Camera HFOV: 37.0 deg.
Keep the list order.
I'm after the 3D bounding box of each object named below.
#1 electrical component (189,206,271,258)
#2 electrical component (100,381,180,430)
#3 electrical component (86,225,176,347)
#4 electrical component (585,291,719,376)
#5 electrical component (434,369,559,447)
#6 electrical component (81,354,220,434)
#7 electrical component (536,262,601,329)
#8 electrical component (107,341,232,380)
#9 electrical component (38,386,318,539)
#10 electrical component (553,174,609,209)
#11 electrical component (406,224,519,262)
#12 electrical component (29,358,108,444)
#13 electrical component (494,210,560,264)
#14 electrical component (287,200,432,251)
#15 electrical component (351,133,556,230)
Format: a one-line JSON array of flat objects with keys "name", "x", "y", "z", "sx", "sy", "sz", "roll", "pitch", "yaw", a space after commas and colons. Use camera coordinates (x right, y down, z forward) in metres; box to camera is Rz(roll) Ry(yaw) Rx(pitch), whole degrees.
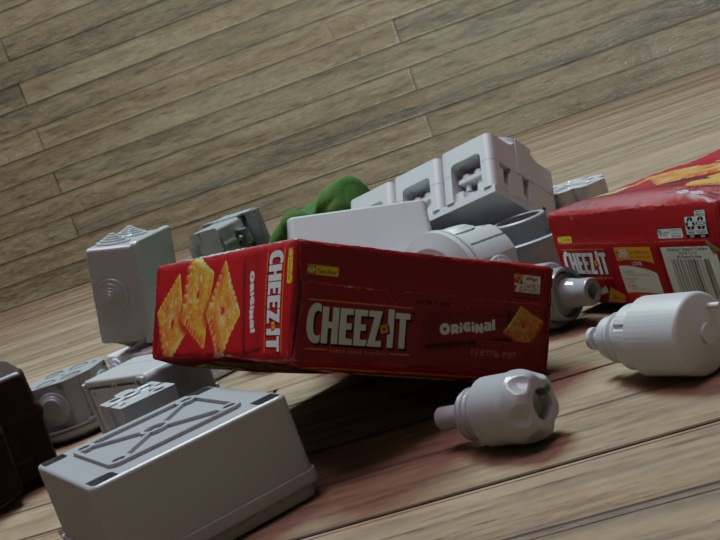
[{"name": "electrical component", "x": -0.114, "y": 0.008, "z": 1.053, "sx": 0.079, "sy": 0.121, "sz": 0.063, "roll": -13, "pitch": 13, "yaw": 40}, {"name": "electrical component", "x": -0.128, "y": 0.102, "z": 0.666, "sx": 0.048, "sy": 0.055, "sz": 0.066, "roll": -24, "pitch": 9, "yaw": -29}, {"name": "electrical component", "x": -0.196, "y": 0.013, "z": 0.939, "sx": 0.048, "sy": 0.099, "sz": 0.099, "roll": -6, "pitch": 10, "yaw": 10}, {"name": "electrical component", "x": 0.144, "y": 0.032, "z": 0.530, "sx": 0.040, "sy": 0.040, "sz": 0.078, "roll": -25, "pitch": 9, "yaw": -33}, {"name": "electrical component", "x": 0.062, "y": 0.067, "z": 0.513, "sx": 0.061, "sy": 0.035, "sz": 0.035, "roll": -16, "pitch": 8, "yaw": 42}, {"name": "electrical component", "x": -0.143, "y": 0.093, "z": 0.750, "sx": 0.096, "sy": 0.061, "sz": 0.061, "roll": -12, "pitch": 11, "yaw": 45}, {"name": "electrical component", "x": 0.124, "y": 0.016, "z": 0.687, "sx": 0.043, "sy": 0.043, "sz": 0.062, "roll": -26, "pitch": 12, "yaw": -40}, {"name": "electrical component", "x": -0.165, "y": 0.080, "z": 0.951, "sx": 0.100, "sy": 0.048, "sz": 0.100, "roll": -25, "pitch": 9, "yaw": -35}, {"name": "electrical component", "x": -0.096, "y": 0.106, "z": 0.553, "sx": 0.109, "sy": 0.056, "sz": 0.109, "roll": -24, "pitch": 9, "yaw": -29}, {"name": "electrical component", "x": 0.183, "y": -0.044, "z": 0.908, "sx": 0.058, "sy": 0.057, "sz": 0.078, "roll": -23, "pitch": 8, "yaw": -26}, {"name": "electrical component", "x": 0.071, "y": 0.008, "z": 0.747, "sx": 0.051, "sy": 0.080, "sz": 0.080, "roll": -19, "pitch": 6, "yaw": -37}, {"name": "electrical component", "x": -0.244, "y": 0.112, "z": 0.913, "sx": 0.080, "sy": 0.051, "sz": 0.080, "roll": -19, "pitch": 8, "yaw": 3}, {"name": "electrical component", "x": 0.127, "y": -0.010, "z": 0.800, "sx": 0.108, "sy": 0.060, "sz": 0.108, "roll": -19, "pitch": 8, "yaw": 3}, {"name": "electrical component", "x": 0.000, "y": 0.000, "z": 0.834, "sx": 0.109, "sy": 0.056, "sz": 0.108, "roll": -8, "pitch": -26, "yaw": -7}, {"name": "electrical component", "x": 0.075, "y": -0.049, "z": 0.890, "sx": 0.150, "sy": 0.061, "sz": 0.089, "roll": -24, "pitch": -34, "yaw": 37}]
